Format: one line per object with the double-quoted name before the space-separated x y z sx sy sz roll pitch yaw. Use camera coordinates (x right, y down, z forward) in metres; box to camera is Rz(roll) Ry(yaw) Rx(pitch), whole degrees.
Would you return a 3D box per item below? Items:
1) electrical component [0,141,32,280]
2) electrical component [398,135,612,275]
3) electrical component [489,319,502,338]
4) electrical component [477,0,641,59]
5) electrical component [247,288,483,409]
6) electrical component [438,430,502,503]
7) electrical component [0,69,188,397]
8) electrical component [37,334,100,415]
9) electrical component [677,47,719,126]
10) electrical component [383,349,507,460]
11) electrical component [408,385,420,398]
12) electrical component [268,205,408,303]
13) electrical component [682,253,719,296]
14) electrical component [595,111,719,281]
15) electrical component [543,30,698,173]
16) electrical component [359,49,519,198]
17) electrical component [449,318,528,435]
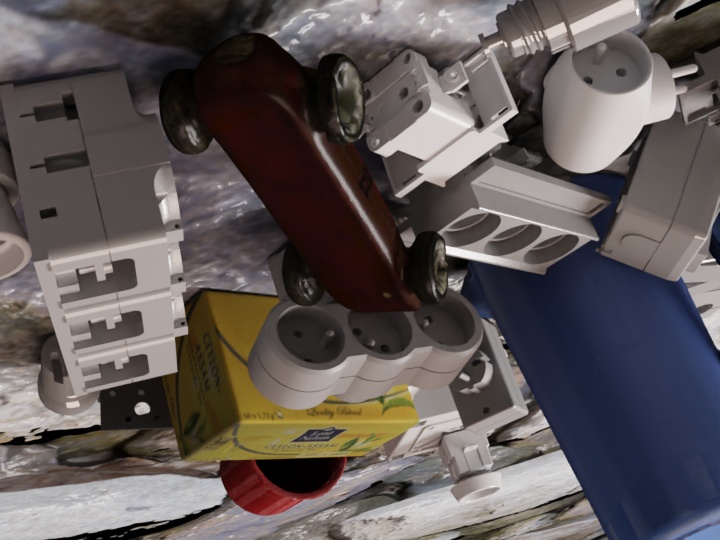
"electrical component" -0.175 -0.028 0.483 0.045 0.055 0.045 -16 156 -7
"electrical component" 0.079 -0.041 0.628 0.079 0.063 0.121 -36 151 33
"electrical component" 0.139 0.030 0.845 0.055 0.048 0.066 -24 157 29
"electrical component" 0.093 -0.120 0.500 0.078 0.040 0.040 -23 156 10
"electrical component" -0.001 0.053 0.635 0.138 0.052 0.073 -5 145 -28
"electrical component" 0.099 0.177 0.972 0.048 0.055 0.066 -14 155 -10
"electrical component" -0.120 -0.013 0.511 0.062 0.089 0.150 -12 155 -14
"electrical component" -0.187 0.066 0.693 0.040 0.040 0.046 -9 148 -21
"electrical component" 0.226 -0.100 0.610 0.081 0.063 0.042 -25 154 13
"electrical component" 0.076 0.122 0.980 0.109 0.056 0.108 -11 155 -17
"electrical component" 0.030 0.088 0.889 0.045 0.045 0.055 -10 154 -19
"electrical component" 0.000 0.000 0.661 0.062 0.061 0.096 7 145 -44
"electrical component" 0.245 -0.013 0.810 0.096 0.061 0.061 -9 154 -21
"electrical component" 0.194 -0.050 0.661 0.061 0.096 0.061 22 155 8
"electrical component" 0.144 -0.095 0.583 0.079 0.044 0.077 -15 156 -8
"electrical component" 0.034 -0.078 0.546 0.081 0.042 0.064 -36 147 32
"electrical component" 0.091 0.083 0.875 0.047 0.083 0.076 -27 154 18
